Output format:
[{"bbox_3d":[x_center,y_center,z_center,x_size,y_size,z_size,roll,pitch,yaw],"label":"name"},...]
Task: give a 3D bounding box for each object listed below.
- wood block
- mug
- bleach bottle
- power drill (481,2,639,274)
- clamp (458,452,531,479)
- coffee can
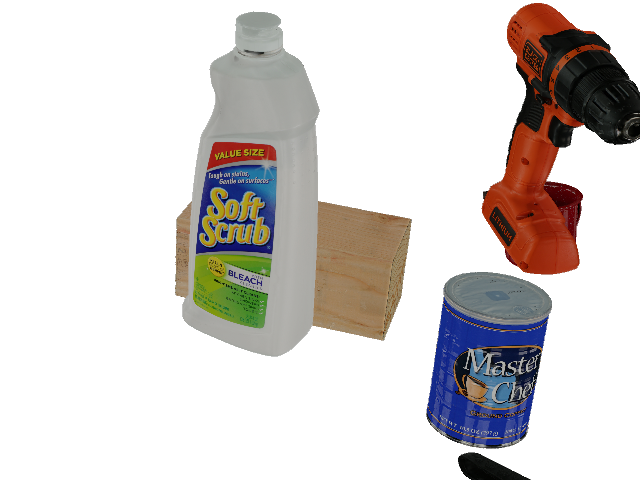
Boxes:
[{"bbox_3d":[-0.026,0.017,1.022,0.206,0.090,0.090,11,29,11],"label":"wood block"},{"bbox_3d":[0.266,-0.020,1.255,0.117,0.081,0.093,-23,30,-38],"label":"mug"},{"bbox_3d":[-0.050,-0.040,0.753,0.103,0.251,0.068,20,38,24],"label":"bleach bottle"},{"bbox_3d":[0.185,-0.069,0.827,0.057,0.188,0.184,-2,34,-13],"label":"power drill"},{"bbox_3d":[0.194,0.240,0.857,0.210,0.036,0.164,1,34,24],"label":"clamp"},{"bbox_3d":[0.162,0.115,1.038,0.103,0.140,0.103,5,23,-2],"label":"coffee can"}]
